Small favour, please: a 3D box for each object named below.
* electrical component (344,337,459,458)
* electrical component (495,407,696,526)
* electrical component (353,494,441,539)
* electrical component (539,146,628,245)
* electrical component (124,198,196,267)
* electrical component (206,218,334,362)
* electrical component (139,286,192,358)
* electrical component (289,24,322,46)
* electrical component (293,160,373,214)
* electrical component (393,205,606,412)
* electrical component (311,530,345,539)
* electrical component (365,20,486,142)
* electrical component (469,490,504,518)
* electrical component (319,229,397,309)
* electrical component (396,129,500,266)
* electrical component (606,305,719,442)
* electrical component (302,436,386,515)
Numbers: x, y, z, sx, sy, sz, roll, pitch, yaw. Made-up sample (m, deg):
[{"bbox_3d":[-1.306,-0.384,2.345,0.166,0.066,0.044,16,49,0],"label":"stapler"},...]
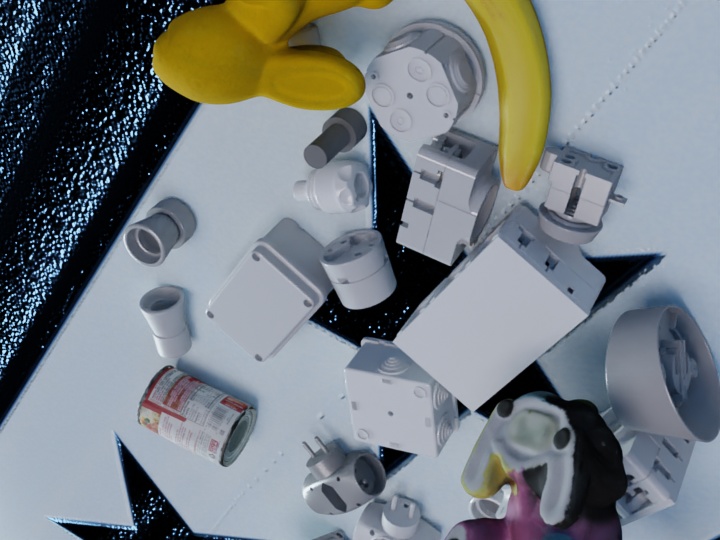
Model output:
[{"bbox_3d":[0.037,0.115,0.959,0.100,0.048,0.099,9,125,26],"label":"electrical component"},{"bbox_3d":[0.189,0.164,0.876,0.061,0.089,0.150,47,132,-5],"label":"electrical component"},{"bbox_3d":[0.038,0.251,1.055,0.077,0.044,0.079,21,128,17],"label":"electrical component"},{"bbox_3d":[0.158,-0.052,0.778,0.066,0.048,0.055,23,122,15],"label":"electrical component"},{"bbox_3d":[-0.181,-0.035,0.981,0.045,0.055,0.045,15,127,21],"label":"electrical component"},{"bbox_3d":[-0.077,0.020,0.956,0.078,0.057,0.113,42,132,-1],"label":"electrical component"},{"bbox_3d":[-0.188,0.054,1.056,0.044,0.044,0.065,11,130,24],"label":"electrical component"},{"bbox_3d":[-0.049,-0.181,0.817,0.035,0.035,0.061,2,119,29],"label":"electrical component"},{"bbox_3d":[-0.025,-0.066,0.876,0.062,0.043,0.043,-2,119,33],"label":"electrical component"},{"bbox_3d":[0.109,0.030,0.850,0.089,0.061,0.150,41,132,0],"label":"electrical component"},{"bbox_3d":[-0.046,0.318,1.122,0.061,0.096,0.061,-49,61,42],"label":"electrical component"},{"bbox_3d":[0.046,-0.136,0.781,0.080,0.051,0.080,16,127,21],"label":"electrical component"},{"bbox_3d":[0.125,0.205,0.971,0.040,0.046,0.040,15,127,21],"label":"electrical component"},{"bbox_3d":[0.000,0.000,0.900,0.055,0.055,0.047,-4,122,33],"label":"electrical component"},{"bbox_3d":[0.070,-0.055,0.823,0.056,0.050,0.089,24,130,15],"label":"electrical component"},{"bbox_3d":[0.225,0.075,0.790,0.064,0.099,0.099,-3,119,39],"label":"electrical component"},{"bbox_3d":[-0.026,0.196,1.056,0.077,0.043,0.079,-29,103,40],"label":"electrical component"}]
